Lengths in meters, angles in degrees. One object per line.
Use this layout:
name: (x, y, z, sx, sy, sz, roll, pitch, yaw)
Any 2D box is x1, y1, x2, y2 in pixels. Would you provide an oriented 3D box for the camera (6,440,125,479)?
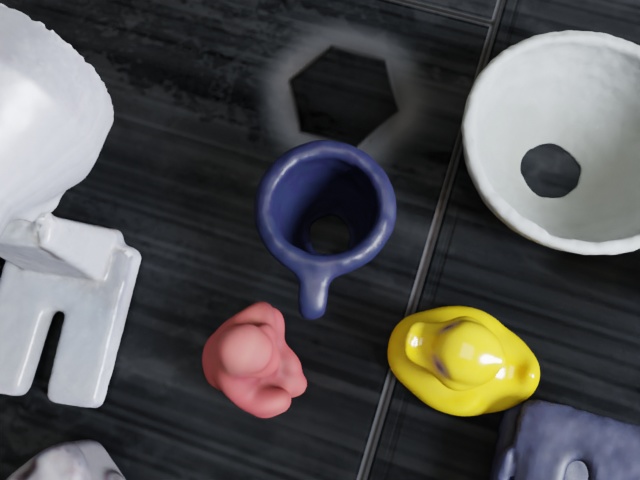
camera: (-0.169, 0.221, 0.351, 0.137, 0.101, 0.143, -40, 78, -8)

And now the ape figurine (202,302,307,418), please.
ape figurine: (-0.046, 0.079, 0.387, 0.076, 0.092, 0.078, 11, 76, 5)

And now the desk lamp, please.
desk lamp: (-0.190, -0.003, 0.351, 0.118, 0.213, 0.203, 7, 76, 4)

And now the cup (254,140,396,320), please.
cup: (0.004, 0.001, 0.403, 0.091, 0.095, 0.118, 5, 76, 4)

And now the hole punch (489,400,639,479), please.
hole punch: (0.160, 0.162, 0.358, 0.101, 0.091, 0.109, 14, 77, 6)

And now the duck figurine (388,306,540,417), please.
duck figurine: (0.099, 0.079, 0.384, 0.104, 0.086, 0.077, 15, 77, 6)

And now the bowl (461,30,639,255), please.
bowl: (0.182, -0.063, 0.423, 0.167, 0.075, 0.167, 0, 76, 2)
